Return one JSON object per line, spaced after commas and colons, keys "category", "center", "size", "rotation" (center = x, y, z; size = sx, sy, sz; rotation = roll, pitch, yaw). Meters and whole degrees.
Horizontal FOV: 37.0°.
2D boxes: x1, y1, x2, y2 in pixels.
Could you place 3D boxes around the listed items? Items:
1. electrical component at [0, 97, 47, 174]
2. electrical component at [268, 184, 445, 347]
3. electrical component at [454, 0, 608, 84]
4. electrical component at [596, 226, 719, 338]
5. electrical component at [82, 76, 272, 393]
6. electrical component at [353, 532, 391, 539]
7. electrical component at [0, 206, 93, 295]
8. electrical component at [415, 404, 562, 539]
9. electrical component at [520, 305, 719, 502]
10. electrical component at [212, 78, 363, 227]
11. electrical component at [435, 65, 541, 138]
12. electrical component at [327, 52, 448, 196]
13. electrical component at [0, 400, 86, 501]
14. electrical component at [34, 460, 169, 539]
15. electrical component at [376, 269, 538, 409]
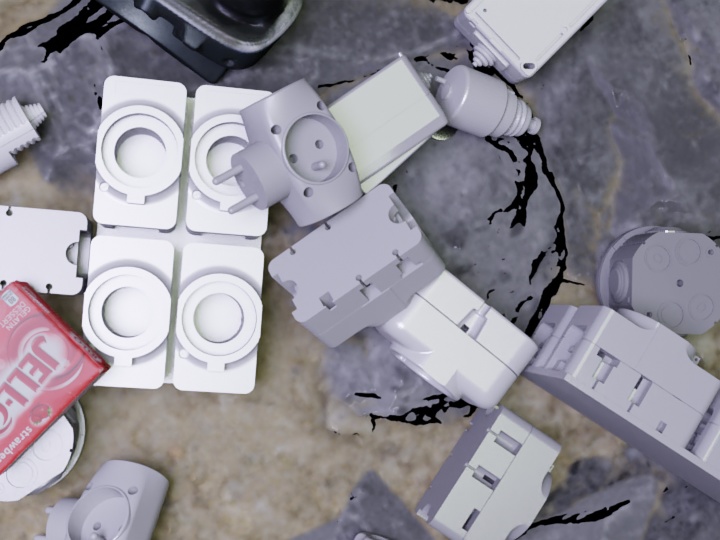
{"category": "electrical component", "center": [-0.231, -0.079, 0.663], "size": [0.081, 0.043, 0.043], "rotation": [-31, 94, -9]}
{"category": "electrical component", "center": [0.000, 0.000, 0.661], "size": [0.089, 0.055, 0.050], "rotation": [-35, 59, 5]}
{"category": "electrical component", "center": [0.108, -0.169, 0.716], "size": [0.062, 0.061, 0.096], "rotation": [45, 90, -6]}
{"category": "electrical component", "center": [0.206, 0.009, 0.730], "size": [0.080, 0.051, 0.080], "rotation": [0, 89, -9]}
{"category": "electrical component", "center": [-0.113, -0.020, 0.672], "size": [0.105, 0.060, 0.186], "rotation": [4, 88, -9]}
{"category": "electrical component", "center": [0.003, 0.204, 0.699], "size": [0.035, 0.035, 0.061], "rotation": [20, 88, -8]}
{"category": "electrical component", "center": [-0.212, -0.012, 0.658], "size": [0.089, 0.056, 0.050], "rotation": [5, 88, -10]}
{"category": "electrical component", "center": [0.087, 0.140, 0.707], "size": [0.056, 0.050, 0.089], "rotation": [34, 84, -6]}
{"category": "electrical component", "center": [0.205, 0.090, 0.700], "size": [0.186, 0.105, 0.060], "rotation": [33, 84, -7]}
{"category": "electrical component", "center": [-0.048, -0.060, 0.628], "size": [0.079, 0.044, 0.077], "rotation": [-32, 102, -23]}
{"category": "electrical component", "center": [0.086, -0.108, 0.719], "size": [0.078, 0.040, 0.040], "rotation": [16, 86, -26]}
{"category": "electrical component", "center": [0.013, -0.091, 0.694], "size": [0.096, 0.062, 0.061], "rotation": [-35, 94, -8]}
{"category": "electrical component", "center": [-0.211, 0.100, 0.657], "size": [0.080, 0.051, 0.080], "rotation": [0, 89, -9]}
{"category": "electrical component", "center": [-0.165, 0.159, 0.662], "size": [0.079, 0.044, 0.077], "rotation": [0, 55, 23]}
{"category": "electrical component", "center": [0.059, 0.045, 0.703], "size": [0.095, 0.054, 0.059], "rotation": [39, 83, -7]}
